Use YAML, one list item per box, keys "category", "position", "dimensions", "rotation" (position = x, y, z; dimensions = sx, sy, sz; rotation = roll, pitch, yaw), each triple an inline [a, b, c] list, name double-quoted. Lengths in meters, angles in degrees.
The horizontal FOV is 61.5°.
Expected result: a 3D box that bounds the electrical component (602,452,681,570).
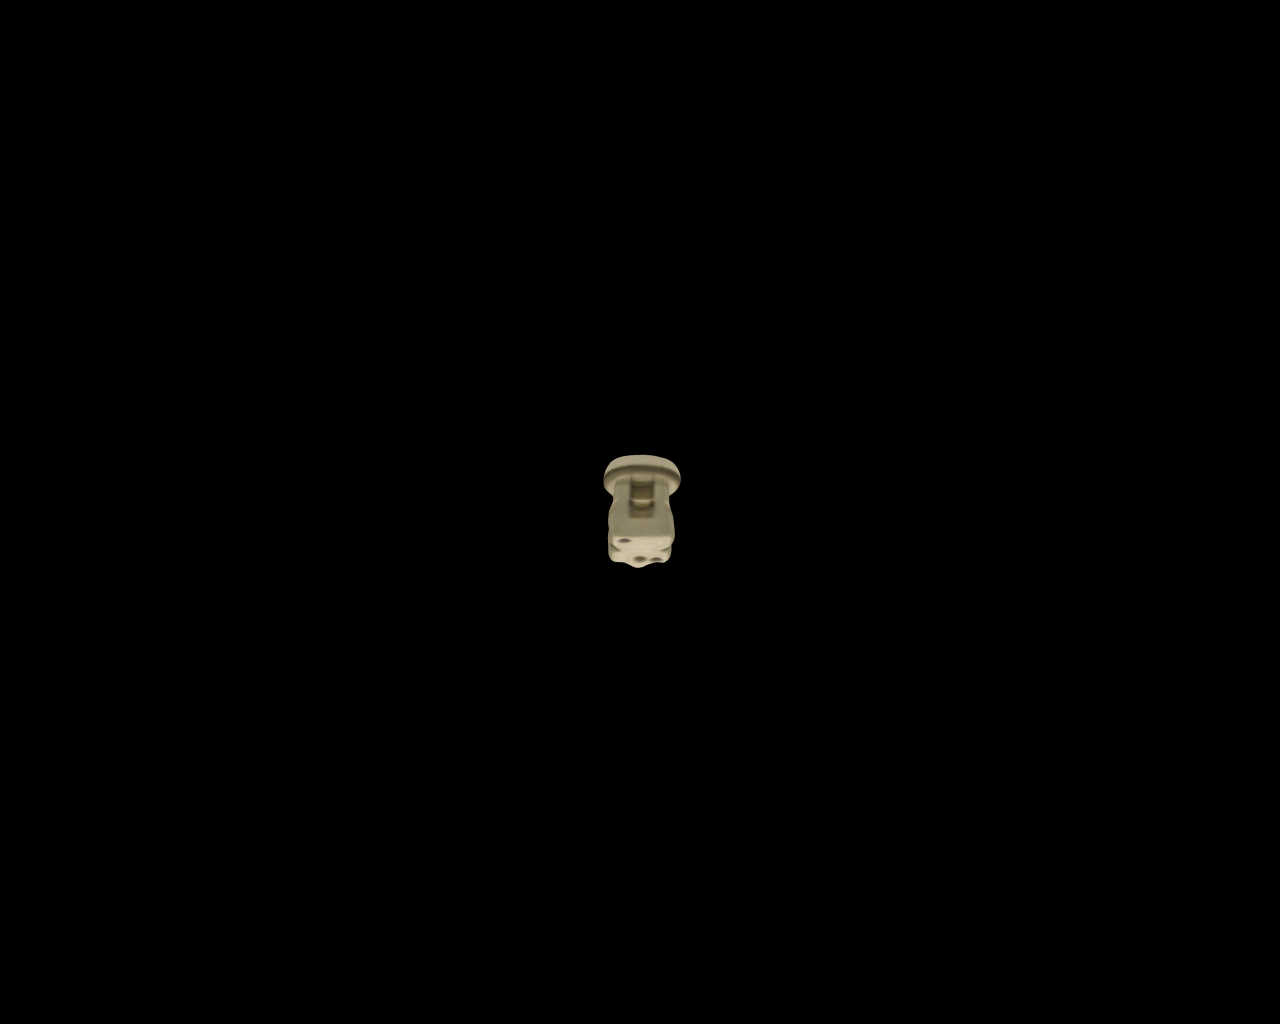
- category: "electrical component"
  position: [0.001, -0.003, 0.650]
  dimensions: [0.048, 0.055, 0.066]
  rotation: [1, -23, -3]
